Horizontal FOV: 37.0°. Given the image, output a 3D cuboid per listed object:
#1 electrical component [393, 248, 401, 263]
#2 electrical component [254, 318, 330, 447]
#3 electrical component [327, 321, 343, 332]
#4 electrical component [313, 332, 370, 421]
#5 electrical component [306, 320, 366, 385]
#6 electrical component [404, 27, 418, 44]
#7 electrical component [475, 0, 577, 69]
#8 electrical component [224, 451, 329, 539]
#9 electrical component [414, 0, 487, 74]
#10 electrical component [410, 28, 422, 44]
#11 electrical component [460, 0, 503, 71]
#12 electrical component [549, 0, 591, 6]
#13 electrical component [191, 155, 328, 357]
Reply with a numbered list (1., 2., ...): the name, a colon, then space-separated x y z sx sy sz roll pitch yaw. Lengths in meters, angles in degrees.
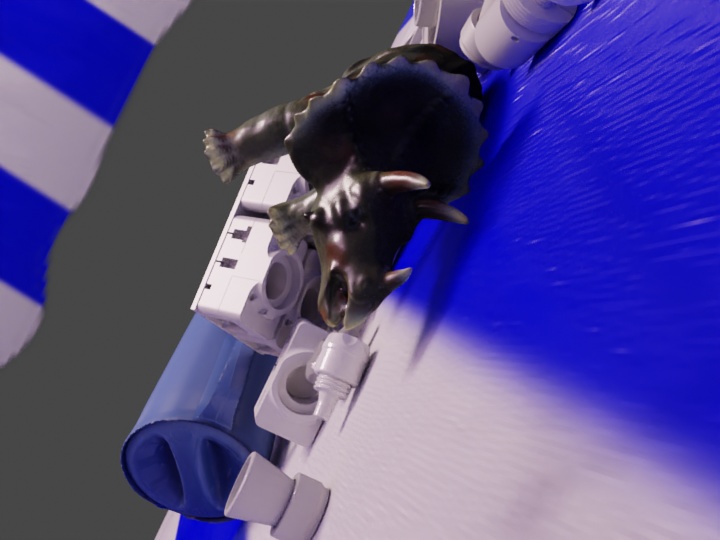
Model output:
1. electrical component: 0.000 0.000 0.876 0.077 0.044 0.079 -60 8 31
2. electrical component: -0.045 0.089 0.862 0.089 0.050 0.056 -64 7 -1
3. electrical component: -0.022 0.033 0.964 0.061 0.035 0.035 -63 7 -4
4. electrical component: -0.017 0.077 0.769 0.035 0.035 0.061 138 154 -72
5. electrical component: -0.015 0.061 0.811 0.061 0.035 0.035 -61 7 1
6. electrical component: 0.075 -0.214 1.116 0.099 0.064 0.099 -48 21 24
7. electrical component: 0.106 -0.161 0.681 0.043 0.043 0.081 -66 7 -13
8. electrical component: -0.053 0.148 0.693 0.045 0.055 0.045 -62 7 14
9. electrical component: 0.077 -0.218 0.882 0.108 0.060 0.108 -176 90 -85
10. electrical component: 0.061 -0.176 0.989 0.061 0.061 0.096 -65 7 -10
11. electrical component: 0.101 -0.176 0.763 0.055 0.045 0.045 -57 10 46
12. electrical component: 0.126 -0.185 0.626 0.048 0.048 0.062 -59 2 38
13. electrical component: -0.058 -0.026 0.925 0.105 0.060 0.186 41 -116 -52
